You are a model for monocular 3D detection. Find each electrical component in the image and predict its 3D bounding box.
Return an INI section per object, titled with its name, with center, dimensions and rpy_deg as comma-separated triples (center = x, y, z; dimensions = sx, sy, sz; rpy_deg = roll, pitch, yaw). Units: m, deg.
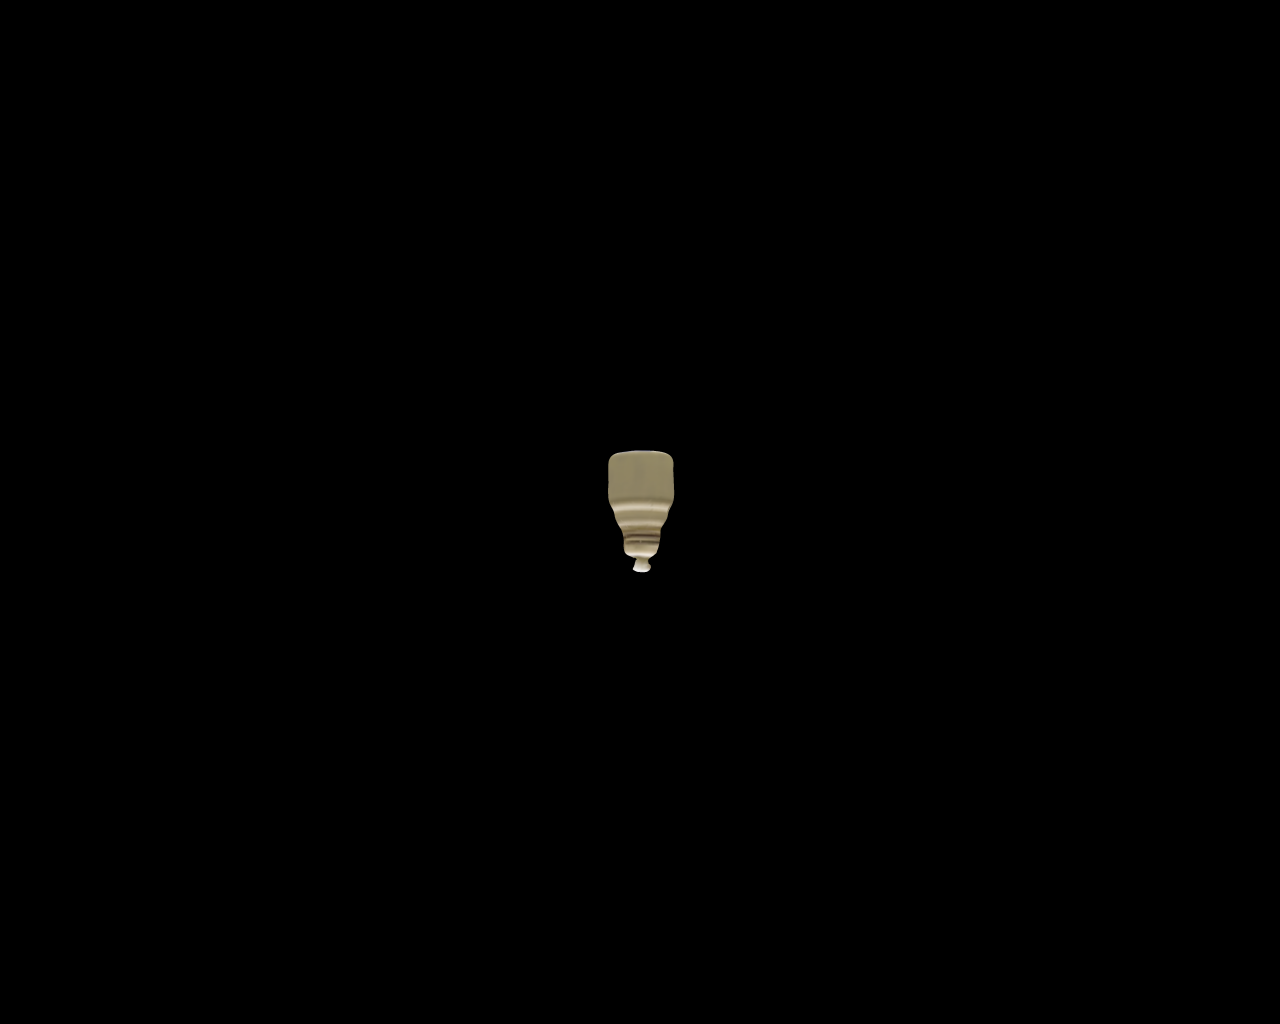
[electrical component]
center = 0.001, -0.003, 0.650
dimensions = 0.040, 0.078, 0.040
rpy_deg = 0, -7, 0
